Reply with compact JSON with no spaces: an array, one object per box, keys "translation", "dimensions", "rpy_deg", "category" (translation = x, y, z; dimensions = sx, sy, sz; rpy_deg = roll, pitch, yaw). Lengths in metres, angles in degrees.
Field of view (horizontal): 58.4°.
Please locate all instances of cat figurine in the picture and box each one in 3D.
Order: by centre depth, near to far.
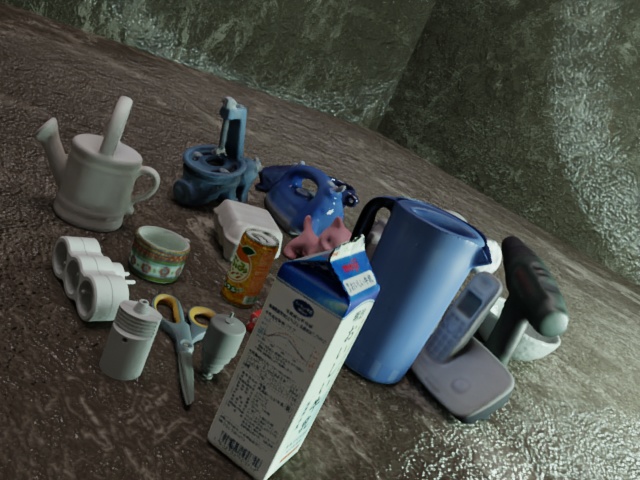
[{"translation":[0.010,0.004,1.043],"dimensions":[0.127,0.118,0.067],"rpy_deg":[35,21,30],"category":"cat figurine"}]

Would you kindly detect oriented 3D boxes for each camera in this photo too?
[{"translation":[0.140,0.003,1.244],"dimensions":[0.144,0.101,0.136],"rpy_deg":[15,20,-27],"category":"camera"}]

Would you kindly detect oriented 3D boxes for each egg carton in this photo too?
[{"translation":[-0.127,-0.013,0.991],"dimensions":[0.107,0.069,0.150],"rpy_deg":[15,20,-28],"category":"egg carton"}]

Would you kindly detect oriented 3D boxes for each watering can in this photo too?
[{"translation":[-0.322,-0.120,0.837],"dimensions":[0.173,0.194,0.100],"rpy_deg":[10,23,-38],"category":"watering can"}]

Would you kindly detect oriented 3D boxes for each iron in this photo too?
[{"translation":[-0.034,-0.101,1.244],"dimensions":[0.119,0.141,0.257],"rpy_deg":[9,23,-40],"category":"iron"}]

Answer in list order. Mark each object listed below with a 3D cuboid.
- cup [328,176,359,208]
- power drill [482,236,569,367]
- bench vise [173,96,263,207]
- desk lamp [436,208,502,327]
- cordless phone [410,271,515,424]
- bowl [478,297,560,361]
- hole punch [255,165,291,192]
[{"translation":[0.037,-0.090,1.382],"dimensions":[0.117,0.095,0.092],"rpy_deg":[37,21,34],"category":"cup"},{"translation":[0.321,0.120,0.970],"dimensions":[0.076,0.208,0.229],"rpy_deg":[20,18,-15],"category":"power drill"},{"translation":[-0.185,-0.174,1.125],"dimensions":[0.121,0.220,0.208],"rpy_deg":[27,18,7],"category":"bench vise"},{"translation":[0.209,0.068,0.963],"dimensions":[0.118,0.213,0.203],"rpy_deg":[17,19,-22],"category":"desk lamp"},{"translation":[0.217,0.146,0.798],"dimensions":[0.094,0.185,0.147],"rpy_deg":[10,23,-38],"category":"cordless phone"},{"translation":[0.358,0.176,1.079],"dimensions":[0.167,0.075,0.167],"rpy_deg":[22,18,-7],"category":"bowl"},{"translation":[-0.095,-0.157,1.407],"dimensions":[0.101,0.091,0.109],"rpy_deg":[26,18,3],"category":"hole punch"}]
